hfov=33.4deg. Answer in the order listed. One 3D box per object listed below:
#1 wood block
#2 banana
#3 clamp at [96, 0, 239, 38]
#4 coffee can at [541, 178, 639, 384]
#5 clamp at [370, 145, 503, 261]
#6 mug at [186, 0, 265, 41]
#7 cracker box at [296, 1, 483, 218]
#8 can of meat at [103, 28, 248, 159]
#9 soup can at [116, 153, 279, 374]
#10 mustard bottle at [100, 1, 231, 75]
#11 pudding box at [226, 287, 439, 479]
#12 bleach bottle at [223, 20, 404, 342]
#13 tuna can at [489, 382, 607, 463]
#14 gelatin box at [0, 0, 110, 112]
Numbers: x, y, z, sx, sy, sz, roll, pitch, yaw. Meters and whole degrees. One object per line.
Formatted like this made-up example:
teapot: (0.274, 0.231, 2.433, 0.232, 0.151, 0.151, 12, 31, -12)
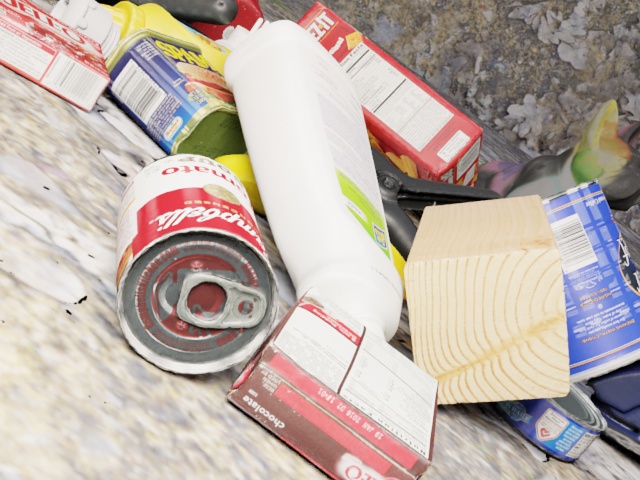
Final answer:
wood block: (0.112, 0.032, 0.713, 0.091, 0.090, 0.206, -5, 10, 9)
banana: (-0.010, -0.014, 0.749, 0.197, 0.037, 0.069, 27, 35, -32)
clamp: (-0.157, -0.198, 0.909, 0.171, 0.039, 0.120, 17, -18, -6)
coffee can: (0.202, 0.035, 0.856, 0.140, 0.103, 0.102, 67, 19, 5)
clamp: (0.053, -0.027, 0.884, 0.210, 0.036, 0.164, 26, 40, -5)
mug: (-0.114, -0.231, 1.103, 0.117, 0.093, 0.081, 0, 32, -14)
cracker box: (0.059, -0.119, 1.075, 0.214, 0.072, 0.164, 41, -10, 16)
can of meat: (-0.095, -0.097, 0.760, 0.084, 0.057, 0.102, 45, 16, 18)
soup can: (-0.059, 0.007, 0.488, 0.068, 0.068, 0.102, 32, 14, -21)
mustard bottle: (-0.107, -0.145, 0.870, 0.191, 0.058, 0.096, 23, 6, -45)
pudding box: (0.011, 0.073, 0.512, 0.090, 0.039, 0.113, 38, 16, 0)
bleach bottle: (-0.001, -0.026, 0.660, 0.102, 0.068, 0.251, 39, 27, -38)
tuna can: (0.154, 0.113, 0.737, 0.086, 0.034, 0.086, 35, 14, -10)
gelatin box: (-0.183, -0.128, 0.695, 0.089, 0.030, 0.073, 30, 16, -28)
